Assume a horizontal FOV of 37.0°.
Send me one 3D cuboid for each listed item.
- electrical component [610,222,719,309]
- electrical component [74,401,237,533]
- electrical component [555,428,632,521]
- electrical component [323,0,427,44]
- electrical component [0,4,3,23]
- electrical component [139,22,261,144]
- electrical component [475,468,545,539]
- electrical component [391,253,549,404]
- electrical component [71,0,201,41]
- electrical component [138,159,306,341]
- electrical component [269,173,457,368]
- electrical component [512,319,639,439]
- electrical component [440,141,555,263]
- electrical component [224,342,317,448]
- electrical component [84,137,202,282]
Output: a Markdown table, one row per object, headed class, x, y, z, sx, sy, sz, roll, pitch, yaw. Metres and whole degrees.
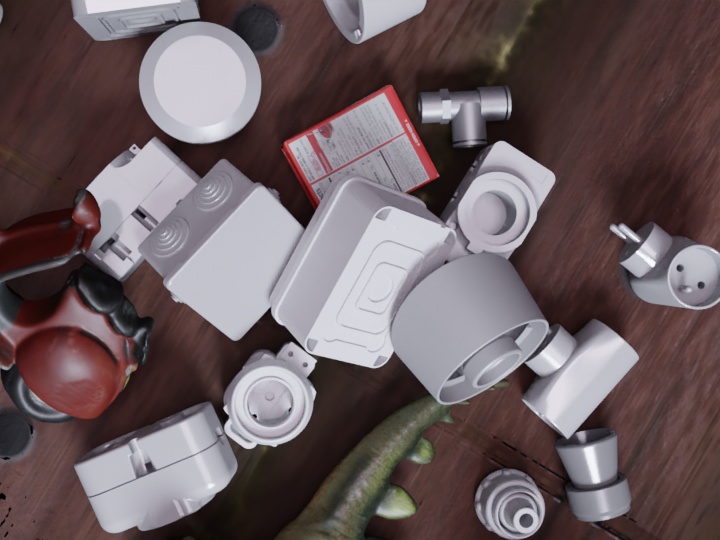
| class | x | y | z | sx | sy | sz | roll | pitch | yaw |
| --- | --- | --- | --- | --- | --- | --- | --- | --- | --- |
| electrical component | 0.208 | -0.007 | 0.751 | 0.079 | 0.077 | 0.043 | 38 | 88 | -5 |
| electrical component | -0.135 | 0.136 | 0.727 | 0.095 | 0.053 | 0.059 | -23 | 93 | 6 |
| electrical component | 0.167 | 0.145 | 0.766 | 0.045 | 0.045 | 0.055 | -14 | 93 | -5 |
| electrical component | 0.007 | -0.212 | 0.716 | 0.060 | 0.108 | 0.108 | -23 | 93 | -11 |
| electrical component | -0.271 | -0.176 | 0.723 | 0.046 | 0.040 | 0.040 | 36 | 88 | 1 |
| electrical component | -0.108 | -0.124 | 0.732 | 0.080 | 0.051 | 0.080 | 0 | 91 | -5 |
| electrical component | 0.109 | 0.168 | 0.752 | 0.048 | 0.062 | 0.048 | 0 | 91 | -5 |
| electrical component | 0.074 | 0.042 | 0.720 | 0.099 | 0.099 | 0.064 | -33 | 66 | -4 |
| electrical component | -0.146 | -0.189 | 0.697 | 0.078 | 0.113 | 0.057 | -9 | 95 | -5 |
| electrical component | -0.087 | -0.014 | 0.716 | 0.099 | 0.099 | 0.048 | -47 | 52 | -3 |
| electrical component | 0.000 | 0.000 | 0.716 | 0.078 | 0.057 | 0.113 | 17 | 108 | -40 |
| electrical component | 0.143 | 0.065 | 0.763 | 0.079 | 0.044 | 0.077 | 42 | 87 | -5 |
| electrical component | 0.090 | -0.039 | 0.750 | 0.050 | 0.056 | 0.089 | 32 | 88 | -5 |
| electrical component | -0.062 | 0.088 | 0.738 | 0.058 | 0.057 | 0.078 | 37 | 88 | -5 |
| electrical component | -0.154 | -0.043 | 0.730 | 0.056 | 0.050 | 0.089 | 43 | 87 | -5 |
